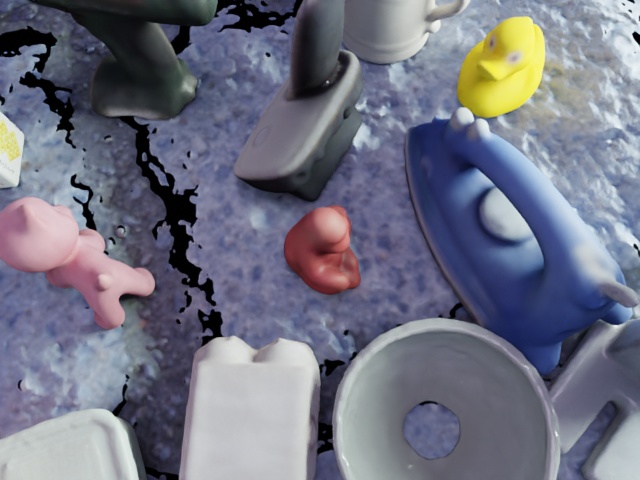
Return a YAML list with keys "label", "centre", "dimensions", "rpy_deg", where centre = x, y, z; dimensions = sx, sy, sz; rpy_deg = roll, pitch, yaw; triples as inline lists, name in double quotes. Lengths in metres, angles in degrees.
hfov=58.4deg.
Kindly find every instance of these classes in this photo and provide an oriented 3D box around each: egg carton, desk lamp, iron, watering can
- label: "egg carton"
  centre: [-0.054, 0.153, 0.455]
  dimensions: [0.107, 0.069, 0.150]
  rpy_deg: [1, 71, 2]
- label: "desk lamp"
  centre: [0.268, 0.082, 0.392]
  dimensions: [0.117, 0.213, 0.203]
  rpy_deg: [39, 77, 14]
- label: "iron"
  centre: [0.151, -0.027, 0.472]
  dimensions: [0.119, 0.141, 0.258]
  rpy_deg: [-31, 73, -8]
- label: "watering can"
  centre: [0.057, -0.264, 0.529]
  dimensions: [0.172, 0.194, 0.101]
  rpy_deg: [6, 71, 4]

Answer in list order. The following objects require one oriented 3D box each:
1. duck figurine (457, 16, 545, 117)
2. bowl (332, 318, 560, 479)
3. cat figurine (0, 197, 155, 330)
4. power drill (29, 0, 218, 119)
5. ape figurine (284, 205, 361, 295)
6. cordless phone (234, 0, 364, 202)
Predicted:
- label: "duck figurine"
  centre: [0.182, -0.180, 0.553]
  dimensions: [0.077, 0.086, 0.105]
  rpy_deg: [41, 77, 14]
- label: "bowl"
  centre: [0.093, 0.150, 0.448]
  dimensions: [0.167, 0.075, 0.167]
  rpy_deg: [-1, 71, 2]
- label: "cat figurine"
  centre: [-0.218, 0.011, 0.484]
  dimensions: [0.127, 0.118, 0.067]
  rpy_deg: [32, 75, 12]
- label: "power drill"
  centre: [-0.197, -0.194, 0.506]
  dimensions: [0.229, 0.208, 0.075]
  rpy_deg: [3, 71, 3]
- label: "ape figurine"
  centre: [0.005, 0.002, 0.493]
  dimensions: [0.076, 0.092, 0.078]
  rpy_deg: [20, 73, 9]
- label: "cordless phone"
  centre: [-0.021, -0.127, 0.489]
  dimensions: [0.094, 0.185, 0.148]
  rpy_deg: [23, 73, 10]
